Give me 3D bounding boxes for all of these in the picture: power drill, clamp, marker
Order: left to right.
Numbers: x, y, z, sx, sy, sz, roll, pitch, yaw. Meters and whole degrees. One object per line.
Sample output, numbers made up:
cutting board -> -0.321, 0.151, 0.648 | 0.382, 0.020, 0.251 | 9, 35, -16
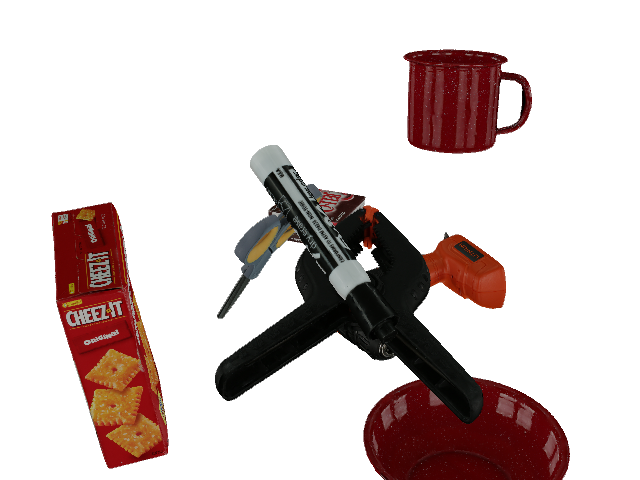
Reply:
marker -> 0.002, 0.001, 0.527 | 0.020, 0.121, 0.020 | -27, -27, -15
clamp -> 0.036, 0.046, 0.722 | 0.164, 0.036, 0.209 | 10, 35, 9
power drill -> 0.092, 0.054, 1.096 | 0.187, 0.057, 0.185 | -11, 27, -20

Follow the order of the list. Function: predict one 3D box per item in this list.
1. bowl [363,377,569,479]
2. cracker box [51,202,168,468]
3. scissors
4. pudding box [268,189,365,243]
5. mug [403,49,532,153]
bowl -> 0.114, 0.178, 0.853 | 0.162, 0.055, 0.162 | 0, 31, 0
cracker box -> -0.212, 0.094, 1.077 | 0.072, 0.214, 0.164 | -12, 34, -9
scissors -> -0.066, 0.025, 0.925 | 0.202, 0.016, 0.096 | -50, -12, 35
pudding box -> -0.003, -0.029, 1.281 | 0.090, 0.039, 0.113 | 9, 23, 15
mug -> 0.133, -0.126, 0.969 | 0.117, 0.081, 0.093 | 4, 18, 11
